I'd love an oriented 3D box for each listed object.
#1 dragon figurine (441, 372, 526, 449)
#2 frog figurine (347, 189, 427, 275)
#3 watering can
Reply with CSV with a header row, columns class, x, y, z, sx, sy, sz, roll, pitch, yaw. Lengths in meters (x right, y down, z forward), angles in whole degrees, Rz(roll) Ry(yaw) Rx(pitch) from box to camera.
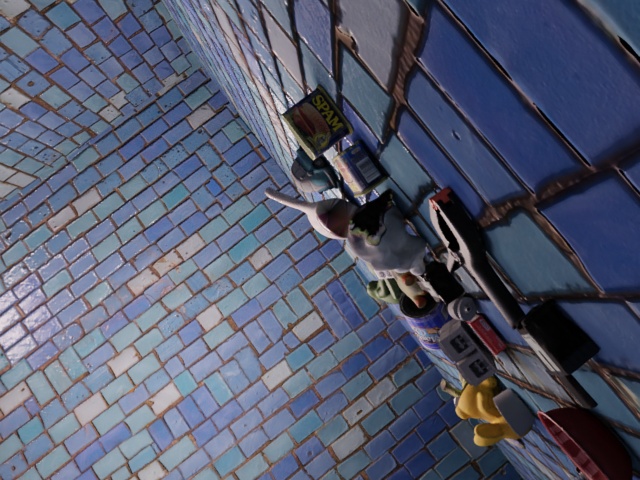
class,x,y,z,sx,sy,sz,roll,pitch,yaw
dragon figurine,0.510,0.493,1.515,0.240,0.121,0.417,34,-170,-30
frog figurine,0.130,0.001,0.971,0.157,0.121,0.141,44,-144,-38
watering can,0.005,-0.074,1.480,0.347,0.104,0.224,24,175,-8
